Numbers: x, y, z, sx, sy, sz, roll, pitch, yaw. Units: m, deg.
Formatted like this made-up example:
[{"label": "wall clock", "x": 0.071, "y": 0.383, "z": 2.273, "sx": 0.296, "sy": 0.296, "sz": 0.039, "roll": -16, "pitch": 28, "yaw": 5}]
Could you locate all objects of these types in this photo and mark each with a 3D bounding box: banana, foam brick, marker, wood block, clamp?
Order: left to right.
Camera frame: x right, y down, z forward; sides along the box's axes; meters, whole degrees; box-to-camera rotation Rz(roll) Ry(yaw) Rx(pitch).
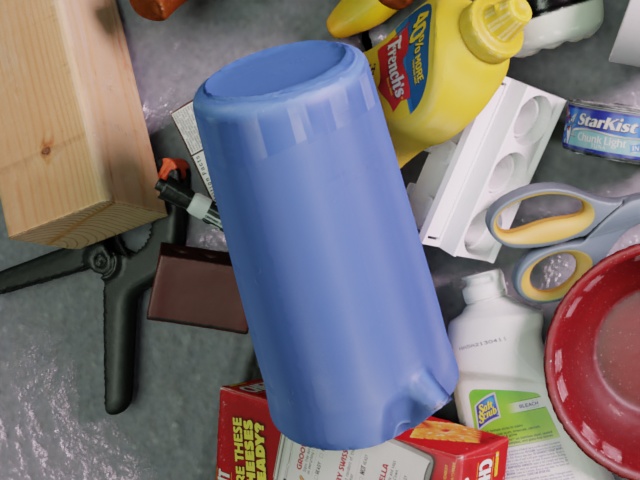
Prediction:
[{"label": "wood block", "x": -0.198, "y": -0.107, "z": 0.815, "sx": 0.091, "sy": 0.090, "sz": 0.206, "roll": -19, "pitch": 78, "yaw": 20}, {"label": "clamp", "x": -0.179, "y": 0.015, "z": 0.867, "sx": 0.165, "sy": 0.036, "sz": 0.210, "roll": 33, "pitch": 103, "yaw": 14}, {"label": "foam brick", "x": -0.089, "y": 0.036, "z": 0.814, "sx": 0.078, "sy": 0.053, "sz": 0.051, "roll": 9, "pitch": 101, "yaw": -9}, {"label": "marker", "x": -0.069, "y": -0.014, "z": 0.800, "sx": 0.121, "sy": 0.020, "sz": 0.020, "roll": 29, "pitch": 106, "yaw": -11}, {"label": "banana", "x": 0.067, "y": -0.228, "z": 0.750, "sx": 0.070, "sy": 0.037, "sz": 0.198, "roll": 24, "pitch": 107, "yaw": 13}]

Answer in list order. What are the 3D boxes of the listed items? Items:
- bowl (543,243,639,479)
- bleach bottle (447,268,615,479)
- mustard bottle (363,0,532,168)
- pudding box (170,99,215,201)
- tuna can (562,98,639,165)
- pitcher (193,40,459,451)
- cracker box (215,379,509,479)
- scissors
[{"label": "bowl", "x": 0.229, "y": 0.078, "z": 0.705, "sx": 0.162, "sy": 0.055, "sz": 0.162, "roll": 1, "pitch": 95, "yaw": 11}, {"label": "bleach bottle", "x": 0.153, "y": 0.142, "z": 0.745, "sx": 0.103, "sy": 0.068, "sz": 0.251, "roll": -16, "pitch": 87, "yaw": 19}, {"label": "mustard bottle", "x": 0.068, "y": -0.105, "z": 0.697, "sx": 0.192, "sy": 0.058, "sz": 0.096, "roll": -31, "pitch": 46, "yaw": 53}, {"label": "pudding box", "x": -0.046, "y": -0.082, "z": 0.808, "sx": 0.114, "sy": 0.039, "sz": 0.090, "roll": -26, "pitch": 89, "yaw": 24}, {"label": "tuna can", "x": 0.202, "y": -0.070, "z": 0.692, "sx": 0.086, "sy": 0.086, "sz": 0.034, "roll": 11, "pitch": 102, "yaw": 19}, {"label": "pitcher", "x": -0.005, "y": 0.001, "z": 0.689, "sx": 0.149, "sy": 0.145, "sz": 0.243, "roll": -9, "pitch": 117, "yaw": 13}, {"label": "cracker box", "x": 0.022, "y": 0.199, "z": 0.764, "sx": 0.214, "sy": 0.071, "sz": 0.164, "roll": 9, "pitch": 98, "yaw": 39}, {"label": "scissors", "x": 0.211, "y": -0.005, "z": 0.715, "sx": 0.201, "sy": 0.016, "sz": 0.096, "roll": -3, "pitch": 117, "yaw": -1}]
